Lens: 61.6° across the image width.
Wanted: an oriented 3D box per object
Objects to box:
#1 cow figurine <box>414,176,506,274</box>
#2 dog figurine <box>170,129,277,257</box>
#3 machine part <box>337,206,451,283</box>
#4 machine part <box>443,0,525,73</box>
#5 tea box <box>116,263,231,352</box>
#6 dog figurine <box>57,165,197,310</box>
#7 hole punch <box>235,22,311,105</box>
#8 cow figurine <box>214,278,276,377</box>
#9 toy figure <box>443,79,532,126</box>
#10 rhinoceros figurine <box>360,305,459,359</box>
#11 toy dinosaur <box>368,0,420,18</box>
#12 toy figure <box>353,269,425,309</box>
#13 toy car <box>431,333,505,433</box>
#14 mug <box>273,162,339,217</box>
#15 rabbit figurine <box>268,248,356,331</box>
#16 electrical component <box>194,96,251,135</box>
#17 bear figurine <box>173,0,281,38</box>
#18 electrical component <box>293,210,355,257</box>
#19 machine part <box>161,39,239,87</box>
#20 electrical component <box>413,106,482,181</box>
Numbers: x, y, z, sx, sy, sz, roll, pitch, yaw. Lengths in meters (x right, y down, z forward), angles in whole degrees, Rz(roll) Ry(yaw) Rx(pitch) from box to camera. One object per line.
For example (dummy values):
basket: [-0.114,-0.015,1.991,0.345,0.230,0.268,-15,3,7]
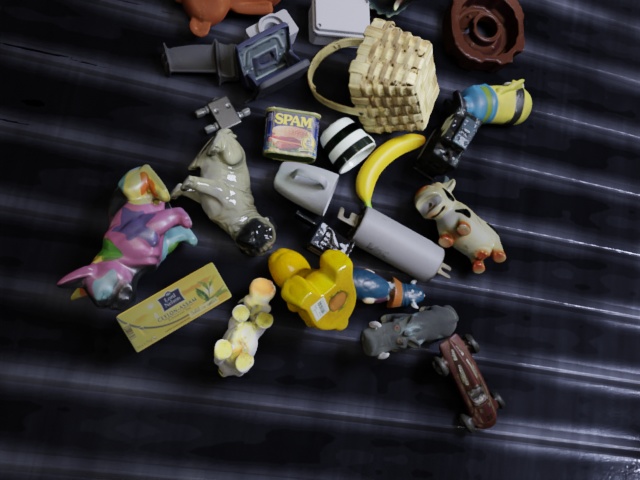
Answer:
cow figurine: [0.259,-0.038,1.016,0.195,0.085,0.127,34,36,-19]
dog figurine: [-0.139,-0.082,0.942,0.190,0.121,0.172,36,79,-21]
machine part: [0.139,0.008,0.993,0.243,0.079,0.079,29,77,-9]
machine part: [0.338,-0.433,1.115,0.179,0.056,0.179,2,83,-12]
tea box: [-0.236,0.109,0.881,0.170,0.098,0.068,-32,91,-17]
dog figurine: [-0.318,0.004,0.853,0.219,0.108,0.191,-36,79,-22]
hole punch: [-0.090,-0.315,0.965,0.142,0.116,0.092,-34,97,-12]
cow figurine: [-0.124,0.149,0.913,0.068,0.098,0.167,26,58,-3]
toy figure: [0.340,-0.268,1.079,0.180,0.082,0.089,-13,104,-22]
rhinoceros figurine: [0.158,0.165,0.958,0.190,0.112,0.073,-9,87,-22]
toy dinosaur: [0.116,-0.605,1.057,0.192,0.131,0.405,-27,81,-21]
toy figure: [0.117,0.091,0.987,0.154,0.058,0.064,15,85,-15]
toy car: [0.274,0.262,0.979,0.089,0.053,0.202,-30,109,-11]
mug: [-0.029,-0.099,0.959,0.107,0.109,0.080,20,83,4]
rabbit figurine: [-0.017,0.073,0.920,0.122,0.173,0.162,-47,138,-14]
electrical component: [-0.177,-0.231,0.982,0.094,0.021,0.063,-28,88,-15]
bear figurine: [-0.161,-0.458,0.967,0.196,0.132,0.120,-24,84,-21]
electrical component: [-0.002,-0.003,0.963,0.119,0.075,0.048,31,76,-12]
machine part: [-0.218,-0.324,0.979,0.139,0.039,0.084,-2,88,-15]
electrical component: [0.243,-0.183,1.016,0.058,0.134,0.115,31,79,-6]
